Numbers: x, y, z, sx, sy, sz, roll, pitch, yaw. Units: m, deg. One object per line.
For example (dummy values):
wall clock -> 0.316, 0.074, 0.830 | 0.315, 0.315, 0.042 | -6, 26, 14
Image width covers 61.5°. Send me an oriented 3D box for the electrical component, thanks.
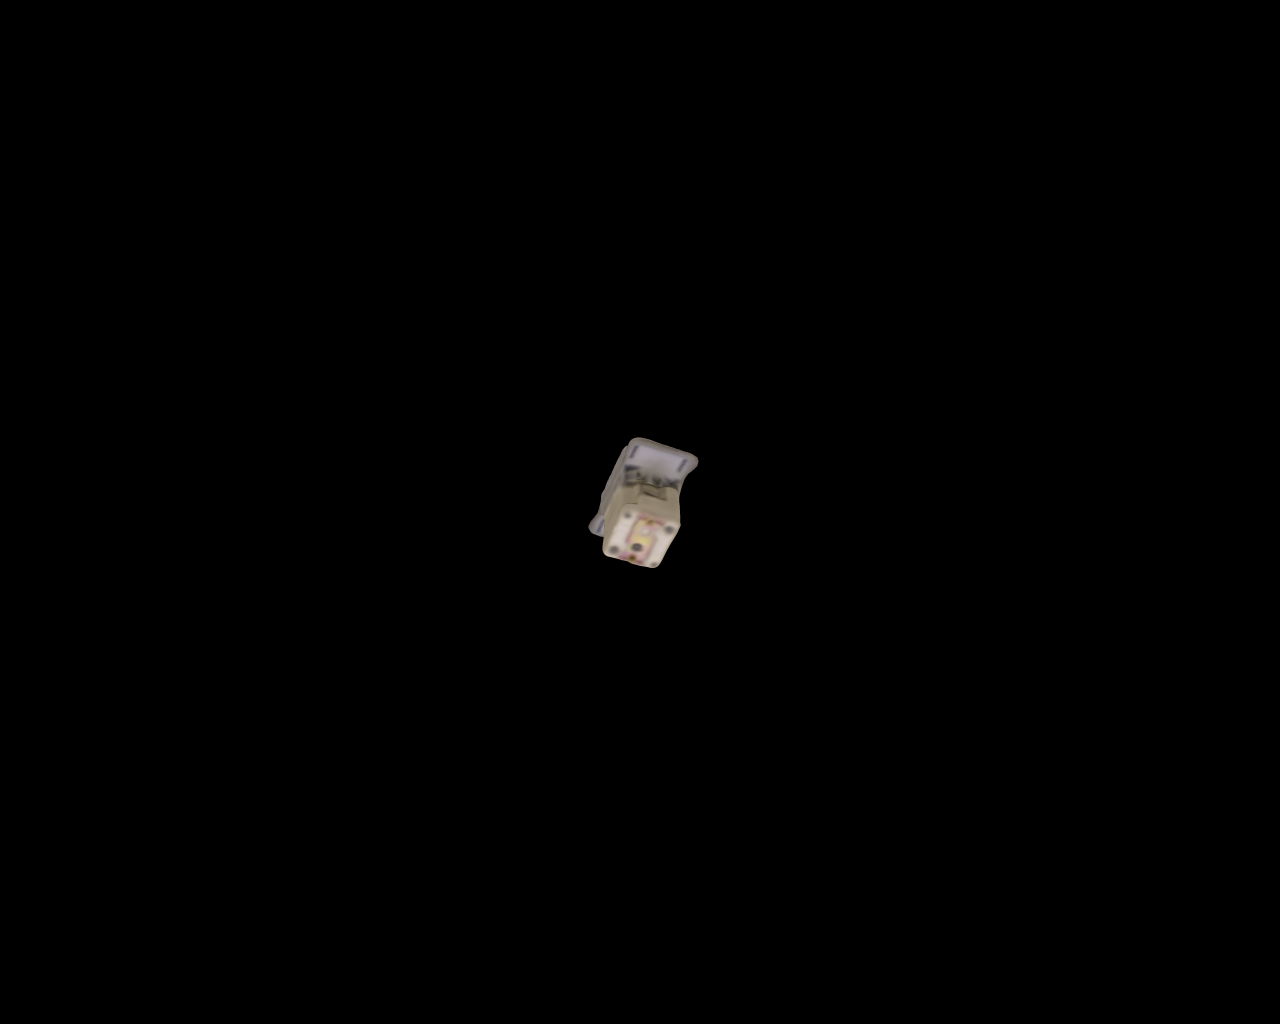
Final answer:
electrical component -> 0.001, -0.003, 0.650 | 0.042, 0.080, 0.064 | 16, 40, -13
